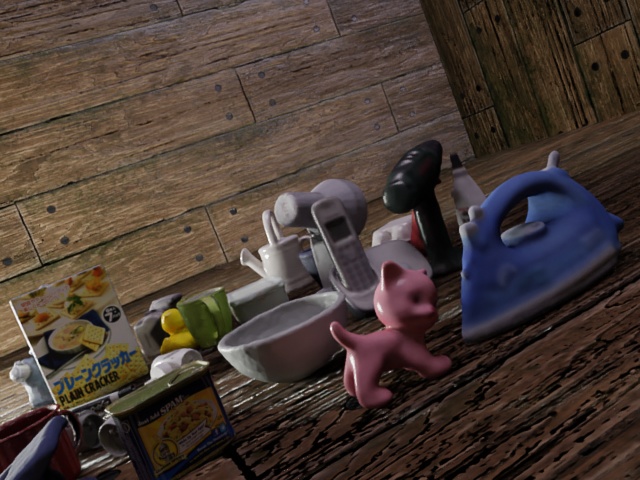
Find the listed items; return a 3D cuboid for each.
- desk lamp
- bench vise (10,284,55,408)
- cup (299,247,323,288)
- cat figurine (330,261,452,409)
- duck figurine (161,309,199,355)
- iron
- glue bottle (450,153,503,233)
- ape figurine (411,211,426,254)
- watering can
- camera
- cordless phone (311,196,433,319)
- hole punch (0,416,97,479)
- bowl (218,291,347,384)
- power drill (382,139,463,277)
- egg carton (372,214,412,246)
[{"bbox_3d":[0.009,0.004,1.018,0.117,0.213,0.204,-17,7,36],"label":"desk lamp"},{"bbox_3d":[-0.524,0.198,1.124,0.121,0.220,0.207,-22,6,-5],"label":"bench vise"},{"bbox_3d":[0.027,0.049,1.139,0.118,0.095,0.091,-23,6,-14],"label":"cup"},{"bbox_3d":[0.069,0.079,0.550,0.128,0.118,0.067,-23,6,-18],"label":"cat figurine"},{"bbox_3d":[-0.279,0.177,1.104,0.077,0.086,0.105,-20,6,12],"label":"duck figurine"},{"bbox_3d":[0.223,-0.003,0.639,0.259,0.141,0.118,-25,7,-33],"label":"iron"},{"bbox_3d":[0.257,-0.069,0.989,0.037,0.173,0.078,-24,6,-23],"label":"glue bottle"},{"bbox_3d":[0.211,-0.022,1.142,0.076,0.092,0.078,-20,6,12],"label":"ape figurine"},{"bbox_3d":[-0.099,0.025,1.329,0.173,0.194,0.101,-23,6,-12],"label":"watering can"},{"bbox_3d":[-0.303,0.166,1.222,0.136,0.101,0.143,-19,6,21],"label":"camera"},{"bbox_3d":[0.073,0.011,0.856,0.148,0.185,0.094,-24,6,-23],"label":"cordless phone"},{"bbox_3d":[-0.270,0.228,0.528,0.101,0.091,0.108,-23,6,-18],"label":"hole punch"},{"bbox_3d":[-0.035,0.128,0.701,0.167,0.075,0.167,-21,5,2],"label":"bowl"},{"bbox_3d":[0.183,-0.054,0.948,0.075,0.208,0.230,-18,7,32],"label":"power drill"},{"bbox_3d":[0.181,-0.008,1.244,0.107,0.069,0.151,-18,6,32],"label":"egg carton"}]
